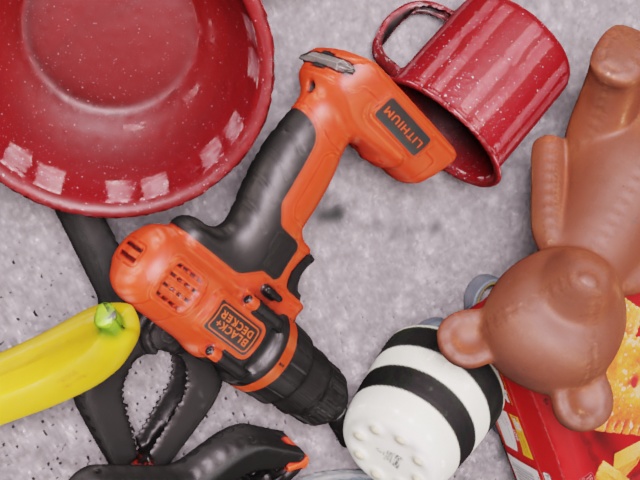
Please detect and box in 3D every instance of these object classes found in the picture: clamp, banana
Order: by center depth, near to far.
[{"bbox_3d":[-0.162,0.070,0.564,0.198,0.037,0.069,-26,151,25],"label":"banana"},{"bbox_3d":[-0.102,0.043,0.615,0.164,0.036,0.210,12,99,-33],"label":"clamp"},{"bbox_3d":[-0.079,0.147,0.624,0.171,0.039,0.120,-28,145,-32],"label":"clamp"}]

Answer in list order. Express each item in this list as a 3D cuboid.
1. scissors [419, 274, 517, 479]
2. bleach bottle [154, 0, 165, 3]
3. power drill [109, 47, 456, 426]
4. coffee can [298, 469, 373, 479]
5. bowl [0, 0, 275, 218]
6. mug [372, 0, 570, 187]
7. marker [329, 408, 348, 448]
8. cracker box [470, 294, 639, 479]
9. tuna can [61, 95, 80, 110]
[{"bbox_3d":[0.111,0.124,0.737,0.096,0.016,0.202,-13,106,-22],"label":"scissors"},{"bbox_3d":[0.011,-0.194,0.598,0.250,0.068,0.102,-13,110,-22],"label":"bleach bottle"},{"bbox_3d":[-0.004,0.001,0.608,0.184,0.057,0.187,42,79,-39],"label":"power drill"},{"bbox_3d":[0.022,0.232,0.679,0.102,0.103,0.140,1,102,-23],"label":"coffee can"},{"bbox_3d":[-0.103,-0.093,0.520,0.162,0.055,0.162,-3,121,-5],"label":"bowl"},{"bbox_3d":[0.086,-0.100,0.644,0.117,0.093,0.081,39,79,11],"label":"mug"},{"bbox_3d":[-0.006,0.088,0.680,0.020,0.020,0.121,-38,114,-11],"label":"marker"},{"bbox_3d":[0.214,0.073,0.729,0.213,0.072,0.164,-31,112,-20],"label":"cracker box"},{"bbox_3d":[-0.167,-0.091,0.562,0.086,0.034,0.086,-5,104,-22],"label":"tuna can"}]
